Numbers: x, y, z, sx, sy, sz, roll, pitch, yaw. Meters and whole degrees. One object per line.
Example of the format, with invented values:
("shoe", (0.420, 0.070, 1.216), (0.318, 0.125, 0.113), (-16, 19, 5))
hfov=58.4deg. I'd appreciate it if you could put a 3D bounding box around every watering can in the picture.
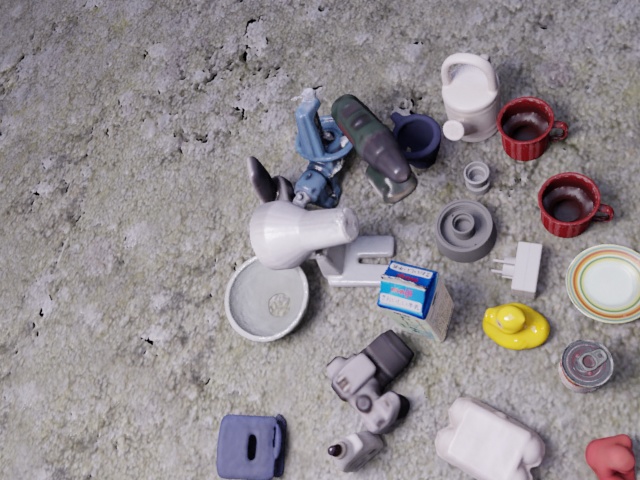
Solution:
("watering can", (0.267, -0.255, 1.011), (0.100, 0.194, 0.173), (-5, 69, 18))

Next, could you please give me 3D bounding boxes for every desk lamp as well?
("desk lamp", (0.009, 0.004, 0.994), (0.202, 0.214, 0.118), (-2, 70, 19))

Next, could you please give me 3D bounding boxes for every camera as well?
("camera", (0.097, 0.224, 0.943), (0.137, 0.101, 0.143), (-43, 62, 0))

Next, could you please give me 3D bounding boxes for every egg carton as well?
("egg carton", (0.257, 0.312, 0.870), (0.150, 0.069, 0.107), (23, 79, 26))

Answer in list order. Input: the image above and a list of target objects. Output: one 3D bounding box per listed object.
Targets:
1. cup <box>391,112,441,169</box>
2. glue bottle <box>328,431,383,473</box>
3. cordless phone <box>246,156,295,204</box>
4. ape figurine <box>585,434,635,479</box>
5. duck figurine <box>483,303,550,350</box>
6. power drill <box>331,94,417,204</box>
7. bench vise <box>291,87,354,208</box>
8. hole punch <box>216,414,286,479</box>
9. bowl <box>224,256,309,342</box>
("cup", (0.177, -0.182, 1.071), (0.091, 0.095, 0.117), (-40, 63, 2))
("glue bottle", (0.045, 0.325, 0.883), (0.078, 0.173, 0.037), (-40, 62, 2))
("cordless phone", (-0.095, -0.064, 1.073), (0.094, 0.185, 0.147), (-20, 65, 12))
("ape figurine", (0.415, 0.309, 0.803), (0.076, 0.092, 0.078), (29, 82, 27))
("duck figurine", (0.310, 0.131, 0.911), (0.104, 0.086, 0.077), (10, 74, 23))
("power drill", (0.108, -0.150, 1.020), (0.075, 0.209, 0.229), (-37, 63, 4))
("bench vise", (0.003, -0.164, 1.056), (0.121, 0.220, 0.207), (-2, 70, 19))
("hole punch", (-0.115, 0.351, 0.976), (0.101, 0.091, 0.108), (-5, 69, 18))
("bowl", (-0.088, 0.112, 1.066), (0.167, 0.075, 0.167), (-7, 68, 17))
